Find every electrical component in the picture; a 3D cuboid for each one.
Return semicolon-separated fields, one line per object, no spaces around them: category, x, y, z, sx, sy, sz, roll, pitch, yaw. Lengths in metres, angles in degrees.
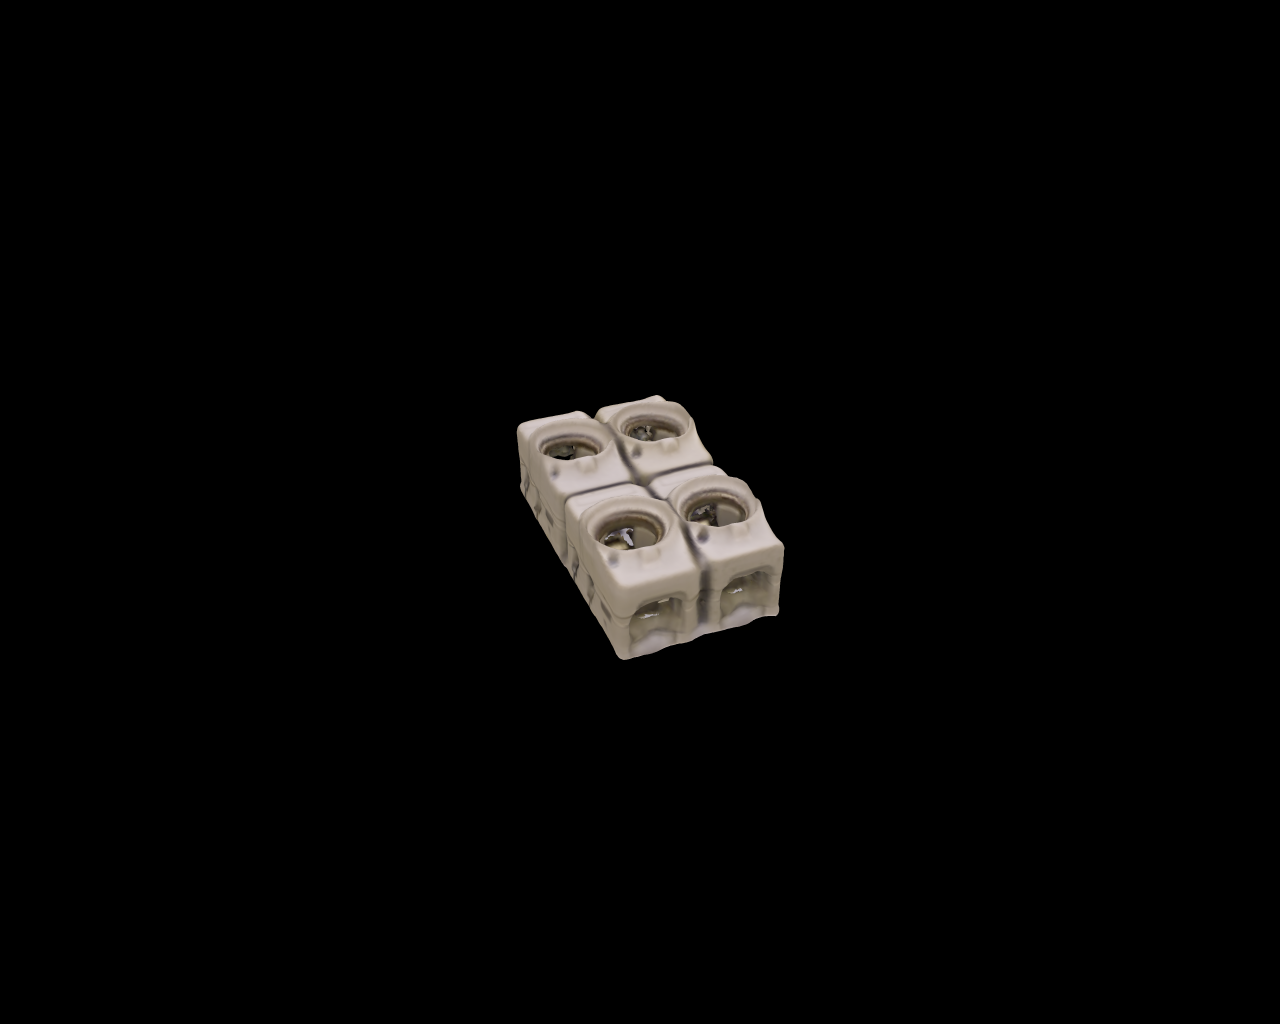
electrical component;0.001;-0.003;0.650;0.105;0.060;0.186;-13;38;-18
